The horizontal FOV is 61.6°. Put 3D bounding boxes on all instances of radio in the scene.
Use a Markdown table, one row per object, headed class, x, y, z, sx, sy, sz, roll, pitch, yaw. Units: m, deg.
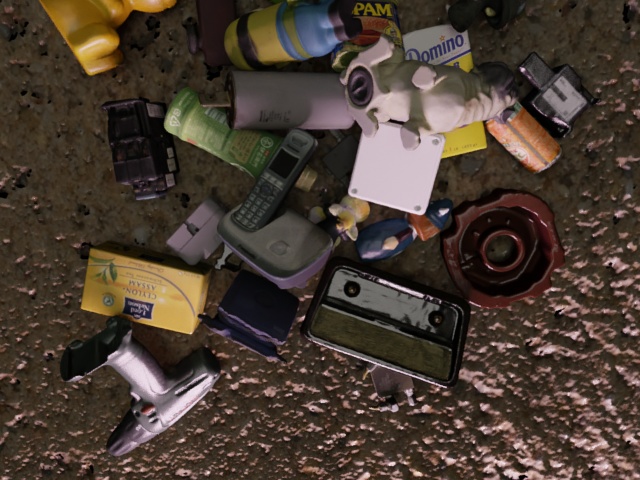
| class | x | y | z | sx | sy | sz | roll | pitch | yaw |
| --- | --- | --- | --- | --- | --- | --- | --- | --- | --- |
| radio | 0.097 | 0.117 | 0.784 | 0.230 | 0.073 | 0.131 | 20 | 77 | -3 |

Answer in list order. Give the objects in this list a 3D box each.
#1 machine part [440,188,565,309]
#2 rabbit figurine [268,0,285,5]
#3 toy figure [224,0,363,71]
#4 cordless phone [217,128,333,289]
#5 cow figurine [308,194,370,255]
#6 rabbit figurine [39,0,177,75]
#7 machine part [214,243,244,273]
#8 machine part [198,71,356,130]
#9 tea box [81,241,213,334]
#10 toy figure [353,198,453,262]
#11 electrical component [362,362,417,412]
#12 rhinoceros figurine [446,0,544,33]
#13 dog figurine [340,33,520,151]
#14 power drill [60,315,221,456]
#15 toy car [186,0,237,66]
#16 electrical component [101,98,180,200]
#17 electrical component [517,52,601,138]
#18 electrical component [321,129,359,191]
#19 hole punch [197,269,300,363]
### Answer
| class | x | y | z | sx | sy | sz | roll | pitch | yaw |
| --- | --- | --- | --- | --- | --- | --- | --- | --- | --- |
| machine part | 0.264 | 0.012 | 0.789 | 0.179 | 0.056 | 0.179 | 0 | 102 | 2 |
| rabbit figurine | -0.012 | -0.370 | 0.698 | 0.159 | 0.121 | 0.170 | -39 | 112 | 11 |
| toy figure | -0.040 | -0.261 | 0.672 | 0.180 | 0.089 | 0.082 | 4 | 107 | 36 |
| cordless phone | -0.033 | -0.042 | 0.694 | 0.147 | 0.088 | 0.184 | 34 | 96 | 30 |
| cow figurine | -0.002 | -0.004 | 0.769 | 0.167 | 0.098 | 0.068 | -39 | 98 | 13 |
| rabbit figurine | -0.280 | -0.327 | 0.725 | 0.173 | 0.122 | 0.162 | -29 | 89 | -8 |
| machine part | -0.104 | -0.014 | 0.788 | 0.039 | 0.084 | 0.139 | 32 | 91 | 20 |
| machine part | -0.039 | -0.186 | 0.721 | 0.243 | 0.079 | 0.079 | -4 | 101 | -20 |
| tea box | -0.257 | 0.069 | 0.805 | 0.170 | 0.068 | 0.098 | 12 | 100 | -2 |
| toy figure | 0.124 | -0.016 | 0.784 | 0.154 | 0.064 | 0.057 | -23 | 139 | 2 |
| electrical component | 0.107 | 0.219 | 0.836 | 0.078 | 0.045 | 0.102 | -10 | 100 | 5 |
| rhinoceros figurine | 0.242 | -0.341 | 0.694 | 0.112 | 0.073 | 0.190 | 40 | 82 | -7 |
| dog figurine | 0.142 | -0.196 | 0.694 | 0.172 | 0.190 | 0.121 | 46 | 135 | 29 |
| power drill | -0.280 | 0.219 | 0.795 | 0.232 | 0.086 | 0.207 | -34 | 123 | 2 |
| toy car | -0.145 | -0.341 | 0.734 | 0.089 | 0.053 | 0.202 | -8 | 103 | -18 |
| electrical component | -0.243 | -0.125 | 0.745 | 0.058 | 0.115 | 0.134 | -8 | 99 | 5 |
| electrical component | 0.321 | -0.206 | 0.751 | 0.119 | 0.048 | 0.075 | 39 | 99 | -5 |
| electrical component | 0.034 | -0.120 | 0.786 | 0.063 | 0.021 | 0.094 | -39 | 99 | 8 |
| hole punch | -0.094 | 0.108 | 0.789 | 0.142 | 0.116 | 0.092 | 31 | 92 | -5 |
